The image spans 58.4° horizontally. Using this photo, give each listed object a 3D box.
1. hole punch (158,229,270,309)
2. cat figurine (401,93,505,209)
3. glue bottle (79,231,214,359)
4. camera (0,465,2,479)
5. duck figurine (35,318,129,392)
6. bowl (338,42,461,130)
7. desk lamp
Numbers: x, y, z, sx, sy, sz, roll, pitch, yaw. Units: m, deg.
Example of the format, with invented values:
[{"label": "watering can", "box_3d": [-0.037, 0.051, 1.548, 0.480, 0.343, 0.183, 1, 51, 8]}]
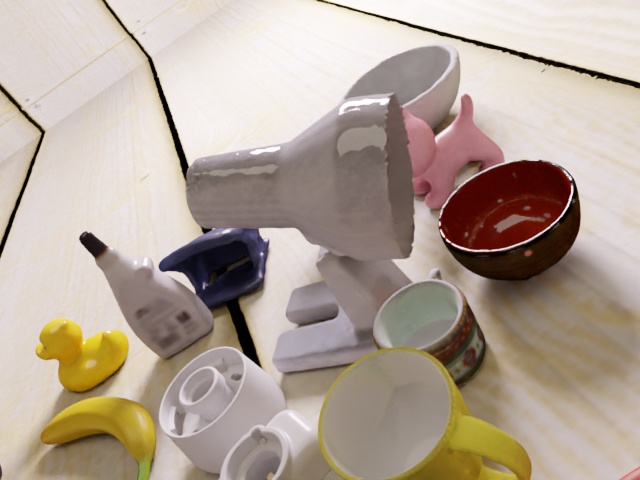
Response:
[{"label": "hole punch", "box_3d": [-0.125, 0.014, 0.683, 0.108, 0.091, 0.101, -24, 34, 17]}, {"label": "cat figurine", "box_3d": [0.111, -0.099, 0.589, 0.128, 0.118, 0.067, -33, 32, 3]}, {"label": "glue bottle", "box_3d": [-0.193, 0.053, 0.617, 0.078, 0.173, 0.037, -32, 32, 5]}, {"label": "camera", "box_3d": [-0.416, 0.279, 0.593, 0.137, 0.101, 0.142, -37, 32, -4]}, {"label": "duck figurine", "box_3d": [-0.293, 0.128, 0.692, 0.104, 0.086, 0.077, -25, 34, 16]}, {"label": "bowl", "box_3d": [0.109, -0.173, 0.729, 0.167, 0.075, 0.167, -24, 34, 17]}, {"label": "desk lamp", "box_3d": [0.004, 0.002, 0.465, 0.202, 0.214, 0.118, -17, 37, 26]}]
